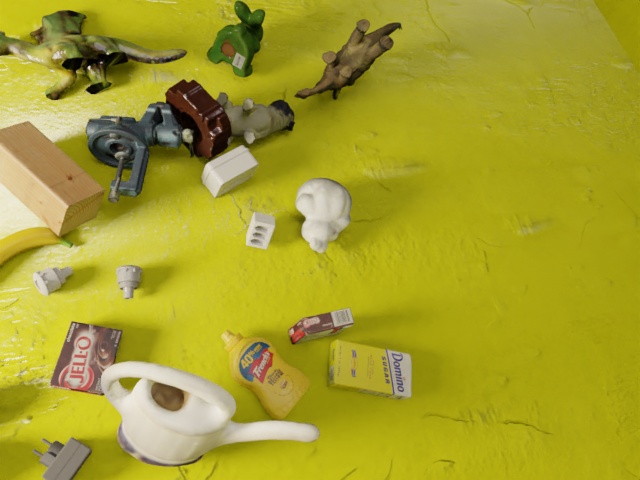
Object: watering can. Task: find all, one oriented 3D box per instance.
[{"bbox_3d":[-0.193,0.299,0.839,0.347,0.219,0.106,25,40,-9],"label":"watering can"}]

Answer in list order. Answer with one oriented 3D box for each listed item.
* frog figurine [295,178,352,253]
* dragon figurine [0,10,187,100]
[{"bbox_3d":[0.004,-0.059,1.166,0.136,0.121,0.163,37,43,-24],"label":"frog figurine"},{"bbox_3d":[-0.537,-0.450,1.163,0.414,0.119,0.246,-23,67,-32],"label":"dragon figurine"}]
